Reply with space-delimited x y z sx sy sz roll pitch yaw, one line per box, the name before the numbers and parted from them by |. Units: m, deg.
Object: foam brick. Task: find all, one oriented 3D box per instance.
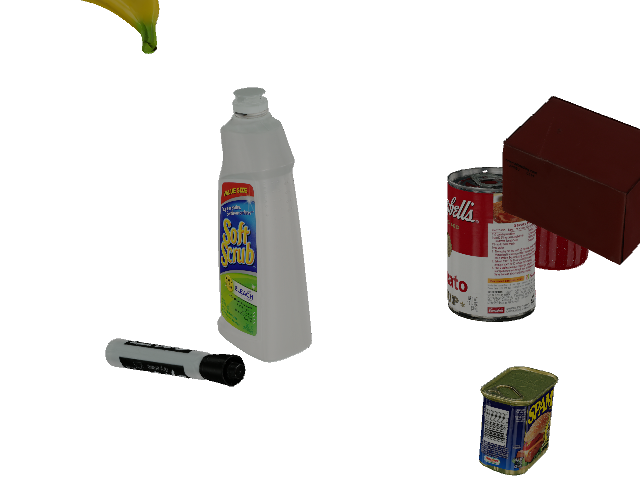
foam brick | 0.145 -0.034 0.583 0.078 0.053 0.051 29 55 33

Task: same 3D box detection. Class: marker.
marker | -0.092 0.076 0.668 0.121 0.020 0.020 2 1 43

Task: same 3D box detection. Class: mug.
mug | 0.279 -0.021 1.243 0.093 0.081 0.117 20 33 40

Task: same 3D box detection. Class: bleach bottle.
bleach bottle | -0.060 -0.018 0.985 0.068 0.251 0.103 -19 29 -31

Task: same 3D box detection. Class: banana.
banana | -0.198 -0.193 0.807 0.198 0.069 0.037 16 -37 19

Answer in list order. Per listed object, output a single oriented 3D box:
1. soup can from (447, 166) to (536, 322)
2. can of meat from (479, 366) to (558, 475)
soup can | 0.128 0.002 0.795 0.068 0.102 0.068 -2 17 0
can of meat | 0.208 0.190 1.126 0.058 0.084 0.101 11 16 31
